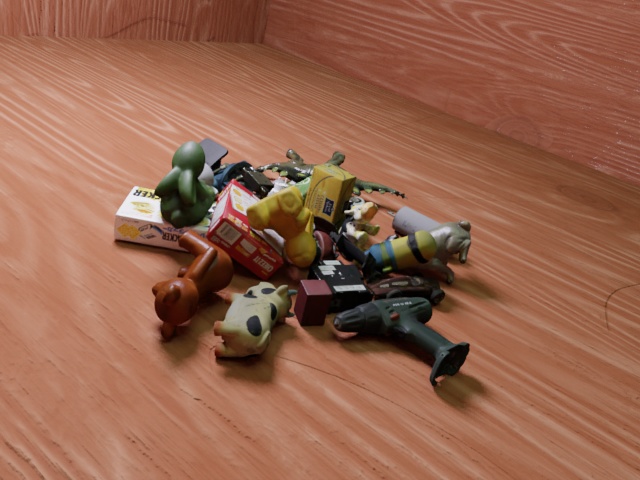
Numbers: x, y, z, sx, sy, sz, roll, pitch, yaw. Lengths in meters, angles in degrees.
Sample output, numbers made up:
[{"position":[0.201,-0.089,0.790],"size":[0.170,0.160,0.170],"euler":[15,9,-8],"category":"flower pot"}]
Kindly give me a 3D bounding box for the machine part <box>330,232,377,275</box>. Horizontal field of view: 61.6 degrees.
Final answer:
[{"position":[0.076,0.029,1.209],"size":[0.039,0.084,0.139],"euler":[-42,36,-8],"category":"machine part"}]

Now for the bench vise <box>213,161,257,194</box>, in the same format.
[{"position":[-0.235,-0.133,1.391],"size":[0.241,0.128,0.223],"euler":[29,33,34],"category":"bench vise"}]

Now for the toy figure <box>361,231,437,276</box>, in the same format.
[{"position":[0.180,0.034,1.242],"size":[0.180,0.082,0.089],"euler":[-13,-8,5],"category":"toy figure"}]

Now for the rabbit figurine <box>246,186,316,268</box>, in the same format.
[{"position":[-0.066,-0.022,1.161],"size":[0.122,0.173,0.162],"euler":[-28,4,8],"category":"rabbit figurine"}]

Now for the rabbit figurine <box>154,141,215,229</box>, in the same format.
[{"position":[-0.292,-0.121,1.131],"size":[0.121,0.170,0.159],"euler":[14,28,-1],"category":"rabbit figurine"}]

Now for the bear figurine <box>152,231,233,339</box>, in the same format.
[{"position":[-0.251,0.081,0.985],"size":[0.132,0.120,0.196],"euler":[21,33,21],"category":"bear figurine"}]

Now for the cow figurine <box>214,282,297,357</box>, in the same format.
[{"position":[-0.112,0.136,0.977],"size":[0.127,0.085,0.195],"euler":[8,25,1],"category":"cow figurine"}]

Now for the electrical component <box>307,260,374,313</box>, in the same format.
[{"position":[0.037,0.096,1.152],"size":[0.115,0.058,0.134],"euler":[3,29,-25],"category":"electrical component"}]

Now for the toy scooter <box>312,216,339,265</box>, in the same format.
[{"position":[-0.003,-0.004,1.294],"size":[0.135,0.075,0.184],"euler":[17,34,-39],"category":"toy scooter"}]

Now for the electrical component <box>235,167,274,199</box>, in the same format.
[{"position":[-0.161,-0.138,1.322],"size":[0.102,0.045,0.078],"euler":[45,23,16],"category":"electrical component"}]

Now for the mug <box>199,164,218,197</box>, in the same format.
[{"position":[-0.300,-0.133,1.274],"size":[0.109,0.081,0.107],"euler":[42,17,0],"category":"mug"}]

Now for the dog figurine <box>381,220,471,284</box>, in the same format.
[{"position":[0.254,0.006,1.313],"size":[0.190,0.172,0.121],"euler":[17,16,-10],"category":"dog figurine"}]

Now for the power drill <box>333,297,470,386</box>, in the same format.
[{"position":[0.166,0.187,1.034],"size":[0.232,0.085,0.208],"euler":[-9,28,-41],"category":"power drill"}]

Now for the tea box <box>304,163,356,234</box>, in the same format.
[{"position":[0.020,-0.102,1.393],"size":[0.098,0.169,0.068],"euler":[28,29,28],"category":"tea box"}]

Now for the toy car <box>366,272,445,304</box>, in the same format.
[{"position":[0.192,0.103,1.197],"size":[0.202,0.053,0.089],"euler":[5,28,-36],"category":"toy car"}]

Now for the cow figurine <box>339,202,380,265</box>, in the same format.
[{"position":[0.088,-0.030,1.292],"size":[0.068,0.167,0.098],"euler":[-17,42,-37],"category":"cow figurine"}]

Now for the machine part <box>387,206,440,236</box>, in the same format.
[{"position":[0.287,-0.025,1.476],"size":[0.243,0.079,0.079],"euler":[32,32,29],"category":"machine part"}]

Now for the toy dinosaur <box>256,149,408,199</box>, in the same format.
[{"position":[0.026,-0.182,1.627],"size":[0.472,0.104,0.199],"euler":[4,35,0],"category":"toy dinosaur"}]

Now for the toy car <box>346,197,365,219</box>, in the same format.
[{"position":[0.094,-0.053,1.438],"size":[0.056,0.073,0.202],"euler":[11,28,-5],"category":"toy car"}]

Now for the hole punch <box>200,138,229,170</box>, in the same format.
[{"position":[-0.325,-0.215,1.552],"size":[0.142,0.092,0.116],"euler":[35,64,29],"category":"hole punch"}]
